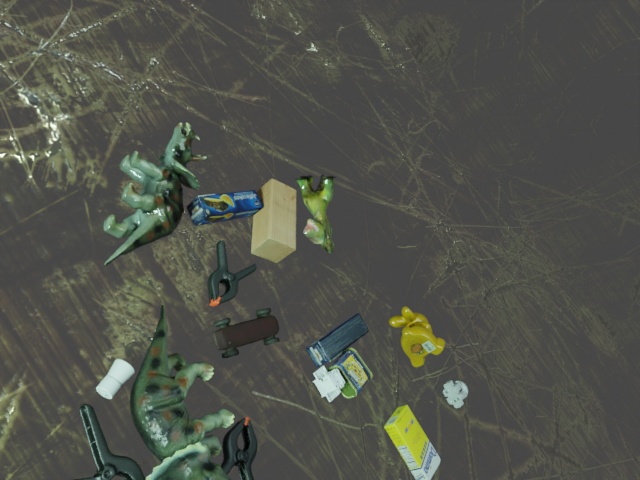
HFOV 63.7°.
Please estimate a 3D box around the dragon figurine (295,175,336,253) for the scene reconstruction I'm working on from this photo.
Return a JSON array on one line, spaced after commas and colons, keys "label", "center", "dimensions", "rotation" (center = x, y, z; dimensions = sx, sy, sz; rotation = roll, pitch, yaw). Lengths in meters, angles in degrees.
[{"label": "dragon figurine", "center": [0.005, -0.079, 1.564], "dimensions": [0.122, 0.241, 0.413], "rotation": [-5, 7, 11]}]
